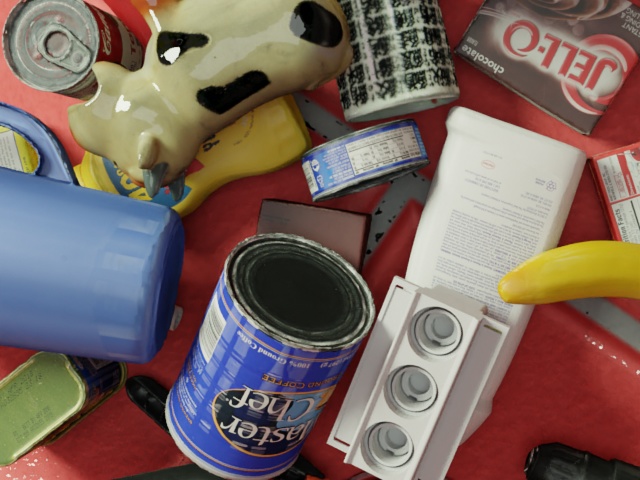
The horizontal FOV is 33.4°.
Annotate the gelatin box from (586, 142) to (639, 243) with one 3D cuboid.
[{"bbox_3d":[0.238,-0.036,0.736,0.089,0.030,0.073,-18,92,10],"label":"gelatin box"}]

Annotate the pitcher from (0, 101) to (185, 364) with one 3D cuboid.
[{"bbox_3d":[-0.217,-0.001,0.717,0.243,0.145,0.149,10,134,1],"label":"pitcher"}]

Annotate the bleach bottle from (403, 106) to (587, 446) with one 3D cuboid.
[{"bbox_3d":[0.096,0.041,0.746,0.102,0.068,0.251,21,98,8],"label":"bleach bottle"}]

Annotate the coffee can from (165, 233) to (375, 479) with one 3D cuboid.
[{"bbox_3d":[-0.036,0.080,0.718,0.103,0.102,0.140,30,127,6],"label":"coffee can"}]

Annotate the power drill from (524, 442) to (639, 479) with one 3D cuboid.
[{"bbox_3d":[0.204,0.250,0.742,0.184,0.057,0.188,22,96,7],"label":"power drill"}]

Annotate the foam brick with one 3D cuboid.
[{"bbox_3d":[-0.005,0.001,0.763,0.078,0.051,0.053,11,93,8],"label":"foam brick"}]

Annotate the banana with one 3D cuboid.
[{"bbox_3d":[0.213,0.036,0.712,0.197,0.037,0.069,20,81,-16],"label":"banana"}]

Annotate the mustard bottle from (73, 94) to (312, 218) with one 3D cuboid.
[{"bbox_3d":[-0.109,-0.065,0.772,0.192,0.058,0.096,-26,89,9],"label":"mustard bottle"}]

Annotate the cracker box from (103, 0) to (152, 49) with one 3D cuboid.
[{"bbox_3d":[-0.088,-0.261,0.724,0.214,0.072,0.164,-37,116,9],"label":"cracker box"}]

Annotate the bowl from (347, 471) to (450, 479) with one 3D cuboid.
[{"bbox_3d":[0.058,0.248,0.766,0.162,0.055,0.162,1,94,8],"label":"bowl"}]

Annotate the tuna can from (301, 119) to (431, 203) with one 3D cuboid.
[{"bbox_3d":[0.031,-0.055,0.738,0.086,0.086,0.034,-18,88,9],"label":"tuna can"}]

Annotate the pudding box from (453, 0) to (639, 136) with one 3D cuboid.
[{"bbox_3d":[0.162,-0.138,0.737,0.113,0.039,0.090,32,97,5],"label":"pudding box"}]

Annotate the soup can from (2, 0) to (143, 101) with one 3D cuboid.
[{"bbox_3d":[-0.172,-0.134,0.755,0.068,0.102,0.068,0,93,8],"label":"soup can"}]

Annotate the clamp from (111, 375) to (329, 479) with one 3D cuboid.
[{"bbox_3d":[-0.078,0.156,0.774,0.171,0.120,0.039,12,135,-11],"label":"clamp"}]

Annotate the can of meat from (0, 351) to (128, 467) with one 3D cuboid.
[{"bbox_3d":[-0.201,0.115,0.783,0.102,0.084,0.057,-38,88,8],"label":"can of meat"}]

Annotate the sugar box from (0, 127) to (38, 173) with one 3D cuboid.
[{"bbox_3d":[-0.287,-0.026,0.807,0.176,0.048,0.093,-13,94,12],"label":"sugar box"}]

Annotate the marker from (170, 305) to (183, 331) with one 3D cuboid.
[{"bbox_3d":[-0.162,0.038,0.805,0.121,0.020,0.020,21,96,7],"label":"marker"}]
